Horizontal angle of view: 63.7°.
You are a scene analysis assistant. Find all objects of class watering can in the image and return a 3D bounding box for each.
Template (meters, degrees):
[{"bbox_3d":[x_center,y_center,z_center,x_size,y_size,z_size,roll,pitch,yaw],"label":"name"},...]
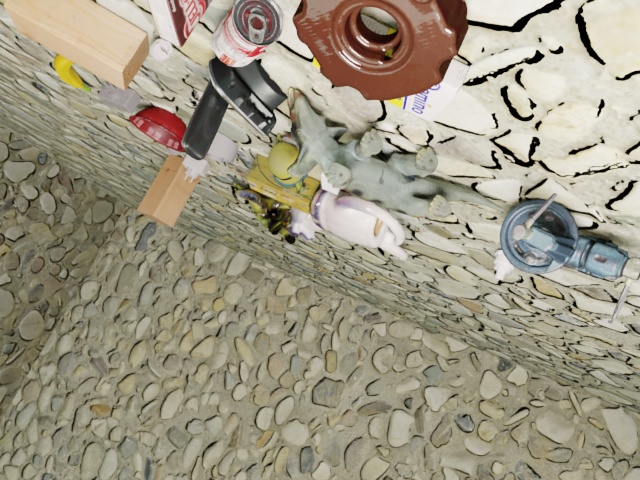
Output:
[{"bbox_3d":[0.103,-0.032,1.238,0.225,0.105,0.342,22,-12,22],"label":"watering can"}]

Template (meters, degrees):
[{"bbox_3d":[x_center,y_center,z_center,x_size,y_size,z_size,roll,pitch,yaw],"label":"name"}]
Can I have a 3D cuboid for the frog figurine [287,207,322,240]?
[{"bbox_3d":[0.004,-0.069,1.364,0.158,0.126,0.135,-24,-42,24],"label":"frog figurine"}]

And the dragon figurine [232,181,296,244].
[{"bbox_3d":[-0.171,-0.103,1.493,0.245,0.122,0.405,27,-4,37],"label":"dragon figurine"}]
